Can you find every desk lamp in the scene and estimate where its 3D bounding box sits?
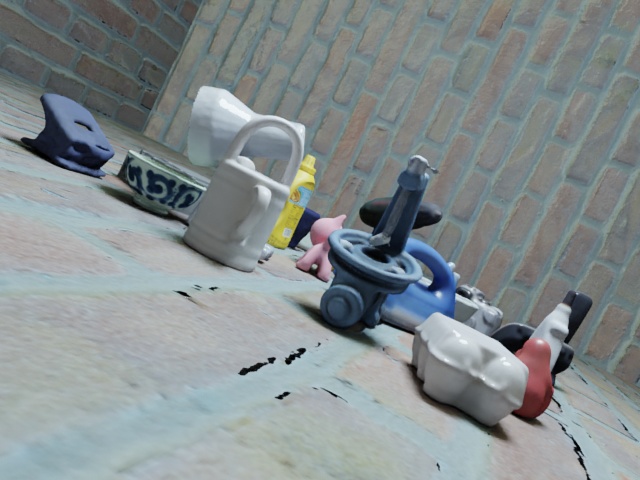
[{"bbox_3d":[-0.125,-0.106,0.879,0.203,0.213,0.118,26,4,-1],"label":"desk lamp"}]

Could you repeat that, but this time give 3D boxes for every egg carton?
[{"bbox_3d":[0.151,0.132,0.599,0.107,0.069,0.150,26,4,-1],"label":"egg carton"}]

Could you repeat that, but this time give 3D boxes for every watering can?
[{"bbox_3d":[-0.093,-0.069,0.739,0.101,0.194,0.172,23,5,-45],"label":"watering can"}]

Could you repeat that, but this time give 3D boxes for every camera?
[{"bbox_3d":[0.339,0.160,1.259,0.142,0.101,0.137,29,4,36],"label":"camera"}]

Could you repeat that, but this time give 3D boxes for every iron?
[{"bbox_3d":[0.155,0.070,0.929,0.259,0.141,0.118,24,4,-34],"label":"iron"}]

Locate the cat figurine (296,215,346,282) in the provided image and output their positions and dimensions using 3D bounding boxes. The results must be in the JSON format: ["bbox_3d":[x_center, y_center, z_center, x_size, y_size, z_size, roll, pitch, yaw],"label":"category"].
[{"bbox_3d":[0.009,0.004,1.028,0.067,0.118,0.128,26,4,-6],"label":"cat figurine"}]

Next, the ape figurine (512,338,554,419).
[{"bbox_3d":[0.248,0.161,0.686,0.077,0.092,0.076,27,4,17],"label":"ape figurine"}]

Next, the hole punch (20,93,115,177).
[{"bbox_3d":[-0.367,-0.156,0.862,0.101,0.091,0.109,27,4,17],"label":"hole punch"}]

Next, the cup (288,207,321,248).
[{"bbox_3d":[-0.069,-0.037,1.233,0.118,0.095,0.091,25,4,-15],"label":"cup"}]

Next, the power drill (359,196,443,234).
[{"bbox_3d":[0.131,0.006,1.131,0.076,0.208,0.229,24,4,-29],"label":"power drill"}]

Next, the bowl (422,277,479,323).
[{"bbox_3d":[0.224,0.126,1.137,0.167,0.075,0.167,26,4,-2],"label":"bowl"}]

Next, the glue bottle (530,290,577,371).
[{"bbox_3d":[0.372,0.160,0.930,0.037,0.173,0.078,26,4,0],"label":"glue bottle"}]

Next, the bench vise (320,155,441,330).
[{"bbox_3d":[0.073,0.000,0.725,0.121,0.220,0.207,26,4,-3],"label":"bench vise"}]

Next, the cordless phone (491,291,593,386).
[{"bbox_3d":[0.425,0.167,1.094,0.148,0.185,0.094,26,4,-13],"label":"cordless phone"}]
